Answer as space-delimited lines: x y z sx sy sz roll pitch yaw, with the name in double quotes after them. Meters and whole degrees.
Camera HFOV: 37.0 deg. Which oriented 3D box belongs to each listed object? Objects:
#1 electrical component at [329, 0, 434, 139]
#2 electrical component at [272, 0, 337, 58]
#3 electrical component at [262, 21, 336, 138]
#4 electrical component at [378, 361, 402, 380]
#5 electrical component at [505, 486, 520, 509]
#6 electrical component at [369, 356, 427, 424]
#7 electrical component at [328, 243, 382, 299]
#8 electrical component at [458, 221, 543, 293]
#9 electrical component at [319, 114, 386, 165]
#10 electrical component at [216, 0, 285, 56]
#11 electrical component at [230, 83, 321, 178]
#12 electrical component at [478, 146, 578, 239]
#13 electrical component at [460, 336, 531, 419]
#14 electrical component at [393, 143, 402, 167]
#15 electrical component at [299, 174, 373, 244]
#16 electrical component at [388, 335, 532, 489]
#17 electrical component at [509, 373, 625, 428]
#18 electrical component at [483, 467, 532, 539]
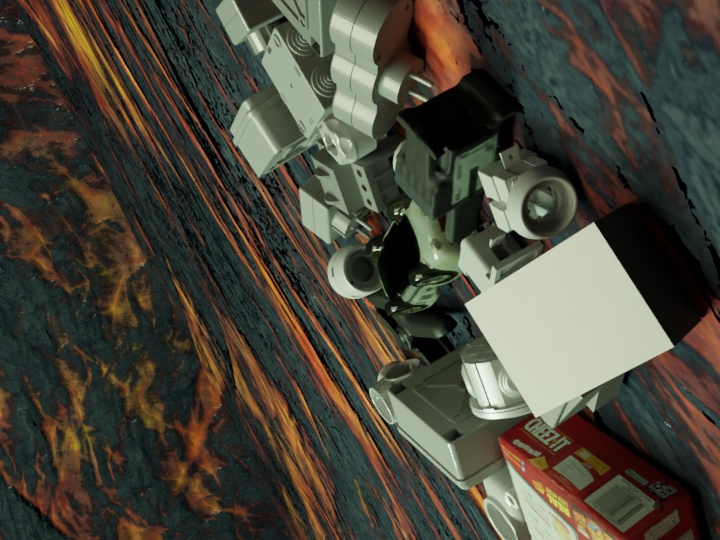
0.022 -0.145 0.790 0.074 0.052 0.138 31 155 16 "electrical component"
-0.037 -0.235 0.797 0.108 0.056 0.108 52 162 24 "electrical component"
-0.041 -0.170 0.938 0.099 0.048 0.100 59 164 2 "electrical component"
0.061 0.144 1.192 0.079 0.043 0.077 64 163 -16 "electrical component"
0.157 0.185 0.943 0.043 0.062 0.043 52 163 24 "electrical component"
0.060 0.123 1.099 0.044 0.077 0.079 64 163 -14 "electrical component"
0.000 0.000 1.076 0.055 0.055 0.047 61 163 -4 "electrical component"
0.107 0.000 0.809 0.063 0.042 0.081 56 163 26 "electrical component"
0.002 -0.116 0.879 0.043 0.062 0.043 53 163 24 "electrical component"
-0.090 -0.223 0.994 0.076 0.047 0.066 62 164 -9 "electrical component"
-0.076 -0.142 1.042 0.057 0.078 0.113 57 164 -1 "electrical component"
0.111 -0.048 0.705 0.066 0.048 0.055 67 170 -23 "electrical component"
0.119 0.079 0.843 0.080 0.080 0.051 12 124 69 "electrical component"
0.057 -0.077 0.821 0.078 0.040 0.040 33 149 57 "electrical component"
-0.016 -0.056 1.071 0.077 0.047 0.065 38 157 21 "electrical component"
0.098 0.119 0.924 0.109 0.109 0.056 36 149 55 "electrical component"
0.150 0.068 0.760 0.061 0.062 0.096 52 162 23 "electrical component"
0.157 0.225 1.018 0.054 0.059 0.095 32 148 58 "electrical component"
